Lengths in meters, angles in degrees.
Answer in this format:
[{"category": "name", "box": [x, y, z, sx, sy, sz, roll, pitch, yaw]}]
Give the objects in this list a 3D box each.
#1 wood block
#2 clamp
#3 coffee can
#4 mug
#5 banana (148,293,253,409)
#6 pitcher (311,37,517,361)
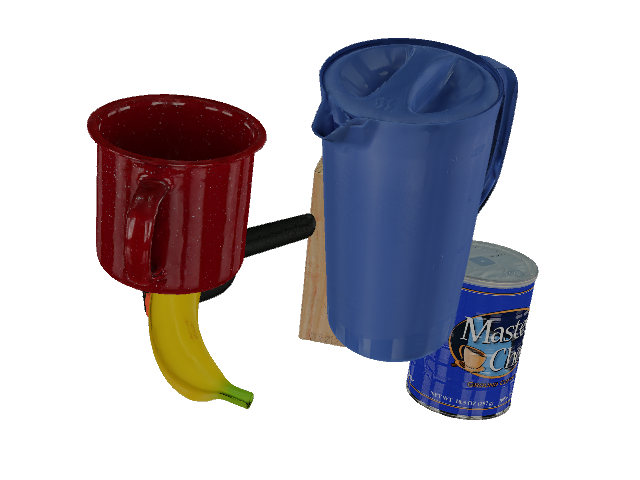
[{"category": "wood block", "box": [0.035, 0.008, 1.193, 0.090, 0.206, 0.090, 10, 26, 8]}, {"category": "clamp", "box": [-0.123, 0.003, 1.065, 0.165, 0.036, 0.209, 22, 40, 22]}, {"category": "coffee can", "box": [0.141, 0.082, 1.004, 0.103, 0.140, 0.103, 6, 20, -3]}, {"category": "mug", "box": [-0.080, -0.019, 0.563, 0.093, 0.081, 0.117, 8, 28, 2]}, {"category": "banana", "box": [-0.097, 0.052, 0.814, 0.069, 0.198, 0.037, 4, -45, -17]}, {"category": "pitcher", "box": [0.071, -0.029, 0.840, 0.149, 0.243, 0.145, 6, 37, 5]}]
